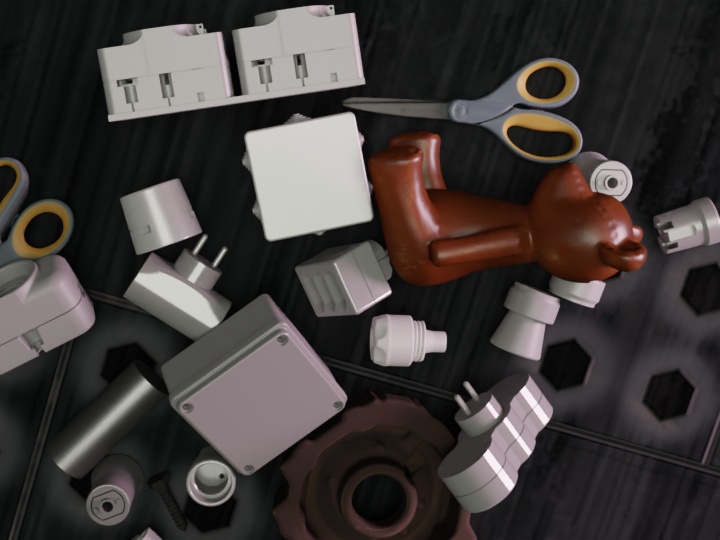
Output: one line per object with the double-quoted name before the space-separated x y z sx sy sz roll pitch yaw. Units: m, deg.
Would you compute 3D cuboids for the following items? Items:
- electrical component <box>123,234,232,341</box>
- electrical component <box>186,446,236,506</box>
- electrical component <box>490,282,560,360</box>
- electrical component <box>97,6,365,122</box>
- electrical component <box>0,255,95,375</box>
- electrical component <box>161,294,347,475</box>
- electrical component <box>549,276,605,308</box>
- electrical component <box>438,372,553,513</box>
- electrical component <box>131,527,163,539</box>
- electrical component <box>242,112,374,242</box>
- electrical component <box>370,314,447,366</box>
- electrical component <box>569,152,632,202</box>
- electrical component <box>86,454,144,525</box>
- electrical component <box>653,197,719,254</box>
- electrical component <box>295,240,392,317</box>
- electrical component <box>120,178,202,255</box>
"electrical component" -0.138 0.009 0.874 0.077 0.043 0.079 33 94 -9
"electrical component" -0.124 0.170 0.898 0.040 0.046 0.040 -1 99 -5
"electrical component" 0.140 0.043 0.904 0.045 0.045 0.055 19 96 -8
"electrical component" -0.097 -0.157 0.821 0.186 0.105 0.060 -9 99 -4
"electrical component" -0.267 0.032 0.850 0.095 0.053 0.059 -27 121 -4
"electrical component" -0.084 0.093 0.866 0.109 0.056 0.108 -35 128 1
"electrical component" 0.187 -0.001 0.902 0.045 0.045 0.055 19 97 -8
"electrical component" 0.102 0.125 0.876 0.052 0.138 0.073 -28 103 40
"electrical component" -0.185 0.264 0.901 0.078 0.058 0.057 -44 97 2
"electrical component" -0.042 -0.076 0.867 0.100 0.048 0.099 -12 100 -3
"electrical component" 0.040 0.059 0.898 0.062 0.043 0.043 2 98 -7
"electrical component" 0.197 -0.074 0.882 0.044 0.065 0.044 -1 99 -5
"electrical component" -0.203 0.182 0.883 0.044 0.065 0.044 -1 99 -5
"electrical component" 0.277 -0.036 0.909 0.046 0.040 0.040 -17 100 3
"electrical component" 0.000 0.000 0.879 0.077 0.066 0.047 -30 102 -30
"electrical component" -0.160 -0.043 0.859 0.055 0.055 0.047 -19 96 -2
